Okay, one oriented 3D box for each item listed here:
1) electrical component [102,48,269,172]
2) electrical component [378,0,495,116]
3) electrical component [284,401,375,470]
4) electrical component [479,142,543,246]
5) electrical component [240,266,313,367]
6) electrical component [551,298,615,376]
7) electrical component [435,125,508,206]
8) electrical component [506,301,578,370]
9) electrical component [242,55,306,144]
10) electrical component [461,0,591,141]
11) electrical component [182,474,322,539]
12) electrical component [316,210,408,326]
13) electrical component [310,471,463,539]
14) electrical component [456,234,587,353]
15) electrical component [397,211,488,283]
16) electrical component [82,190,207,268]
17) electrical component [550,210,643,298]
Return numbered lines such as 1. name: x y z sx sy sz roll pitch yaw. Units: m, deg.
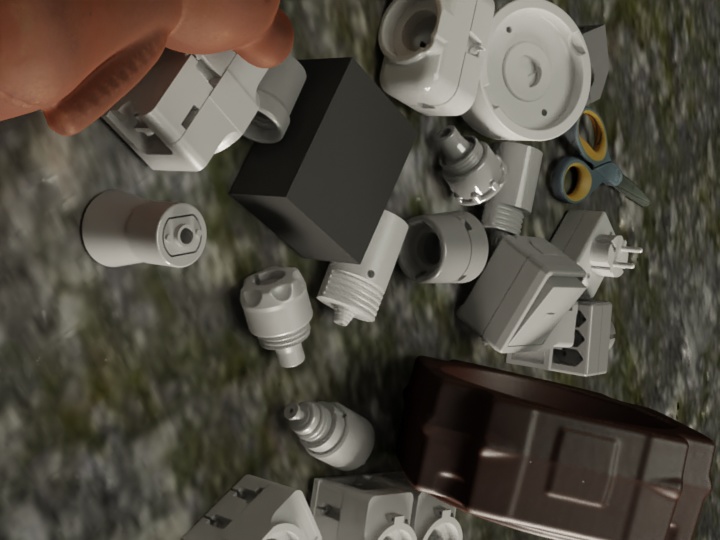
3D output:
1. electrical component: -0.095 -0.103 0.616 0.055 0.050 0.089 49 59 -40
2. electrical component: 0.053 -0.165 0.775 0.059 0.054 0.095 20 80 -48
3. electrical component: -0.023 0.109 0.735 0.078 0.040 0.040 37 68 -45
4. electrical component: 0.119 -0.059 0.873 0.043 0.043 0.081 19 81 -48
5. electrical component: -0.051 0.032 0.691 0.043 0.043 0.062 -35 122 -40
6. electrical component: 0.209 0.059 0.988 0.077 0.047 0.065 -1 96 -49
7. electrical component: 0.081 -0.084 0.827 0.062 0.048 0.048 49 59 -32
8. electrical component: 0.157 0.044 0.931 0.064 0.042 0.081 8 90 -51
9. electrical component: -0.058 -0.108 0.668 0.040 0.040 0.046 48 55 -41
10. electrical component: 0.119 -0.152 0.840 0.108 0.060 0.108 -1 91 -29
11. electrical component: -0.071 0.180 0.678 0.089 0.056 0.050 -42 125 -37
12. electrical component: 0.000 0.000 0.745 0.043 0.043 0.081 36 69 -45
13. electrical component: 0.011 0.246 0.774 0.105 0.060 0.186 8 91 -49
14. electrical component: 0.129 0.027 0.864 0.062 0.061 0.096 2 123 -49
15. electrical component: 0.060 -0.016 0.804 0.047 0.055 0.055 -5 99 -45
16. electrical component: -0.116 -0.021 0.592 0.044 0.065 0.044 -9 102 -48
17. electrical component: 0.214 -0.014 0.961 0.065 0.077 0.047 -56 132 -28
